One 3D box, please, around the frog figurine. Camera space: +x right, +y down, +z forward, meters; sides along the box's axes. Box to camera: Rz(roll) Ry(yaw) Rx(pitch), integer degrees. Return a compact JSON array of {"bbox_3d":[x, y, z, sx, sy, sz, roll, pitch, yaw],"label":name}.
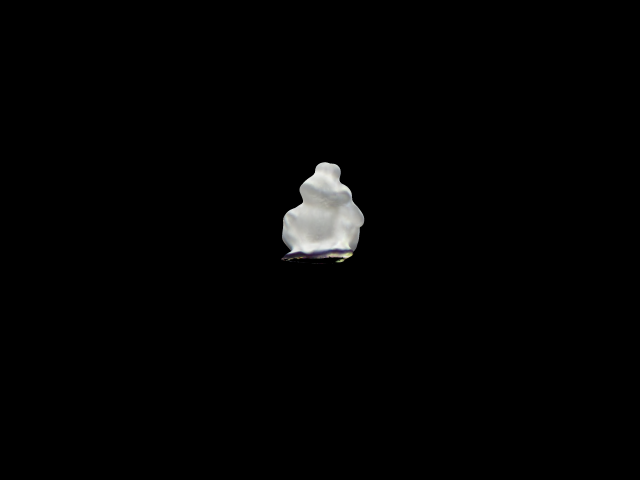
[{"bbox_3d":[0.003,-0.043,0.850,0.137,0.161,0.122,-8,-15,31],"label":"frog figurine"}]
